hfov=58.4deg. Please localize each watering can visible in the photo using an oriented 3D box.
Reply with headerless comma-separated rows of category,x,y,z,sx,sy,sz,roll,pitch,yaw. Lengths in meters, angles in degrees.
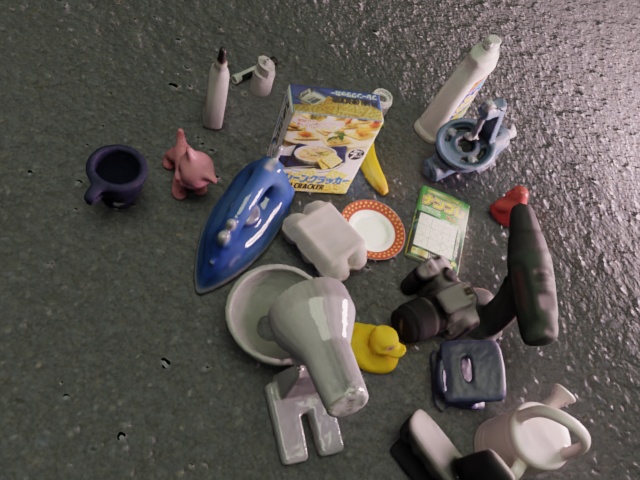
watering can,0.322,0.289,0.857,0.101,0.194,0.173,24,55,-3

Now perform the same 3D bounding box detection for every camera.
camera,0.187,0.108,0.977,0.137,0.100,0.143,-18,67,-27

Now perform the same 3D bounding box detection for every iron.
iron,-0.126,-0.039,0.935,0.118,0.141,0.258,28,55,-1

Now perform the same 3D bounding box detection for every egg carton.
egg carton,0.009,0.004,0.999,0.107,0.069,0.150,-35,76,-32

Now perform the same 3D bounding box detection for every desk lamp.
desk lamp,-0.004,0.183,0.798,0.118,0.213,0.203,-7,62,-22

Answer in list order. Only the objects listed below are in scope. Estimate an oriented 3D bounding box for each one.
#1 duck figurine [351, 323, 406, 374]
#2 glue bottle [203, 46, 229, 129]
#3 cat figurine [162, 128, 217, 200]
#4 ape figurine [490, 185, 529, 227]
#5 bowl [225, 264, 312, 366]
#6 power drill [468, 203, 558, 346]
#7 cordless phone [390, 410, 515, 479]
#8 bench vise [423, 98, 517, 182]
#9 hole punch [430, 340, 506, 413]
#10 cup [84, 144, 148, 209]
duck figurine,0.090,0.163,0.920,0.104,0.086,0.078,33,55,3
glue bottle,-0.187,-0.284,1.043,0.037,0.173,0.078,3,59,-17
cat figurine,-0.220,-0.130,0.972,0.067,0.117,0.127,-14,65,-25
ape figurine,0.391,-0.076,1.162,0.078,0.092,0.076,-2,61,-19
bowl,-0.068,0.126,0.896,0.168,0.074,0.167,9,58,-14
power drill,0.319,0.082,0.972,0.076,0.208,0.229,2,60,-17
cordless phone,0.192,0.300,0.811,0.094,0.185,0.147,-33,75,-31
bench vise,0.319,-0.220,1.147,0.121,0.219,0.208,44,57,10
hole punch,0.239,0.219,0.933,0.101,0.091,0.108,9,58,-13
cup,-0.333,-0.083,0.920,0.091,0.095,0.118,30,55,1
